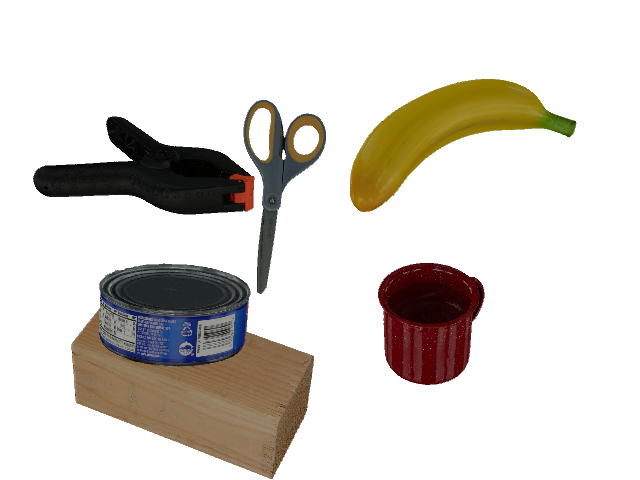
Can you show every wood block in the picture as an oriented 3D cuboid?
[{"bbox_3d":[-0.120,0.132,1.008,0.206,0.090,0.090,19,44,12],"label":"wood block"}]

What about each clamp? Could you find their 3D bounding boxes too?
[{"bbox_3d":[-0.138,-0.051,0.848,0.172,0.039,0.120,17,41,27],"label":"clamp"}]

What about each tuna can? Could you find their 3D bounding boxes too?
[{"bbox_3d":[-0.084,0.042,0.613,0.086,0.034,0.086,5,15,-1],"label":"tuna can"}]

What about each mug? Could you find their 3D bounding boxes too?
[{"bbox_3d":[0.110,0.076,1.011,0.117,0.081,0.093,-29,44,-30],"label":"mug"}]

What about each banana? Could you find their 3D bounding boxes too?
[{"bbox_3d":[0.084,-0.073,0.712,0.197,0.037,0.070,-22,43,-30],"label":"banana"}]

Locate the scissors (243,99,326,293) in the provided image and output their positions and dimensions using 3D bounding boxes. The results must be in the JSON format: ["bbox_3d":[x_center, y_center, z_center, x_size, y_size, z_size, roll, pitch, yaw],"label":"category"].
[{"bbox_3d":[-0.033,-0.050,1.111,0.096,0.202,0.016,-8,-8,-9],"label":"scissors"}]
